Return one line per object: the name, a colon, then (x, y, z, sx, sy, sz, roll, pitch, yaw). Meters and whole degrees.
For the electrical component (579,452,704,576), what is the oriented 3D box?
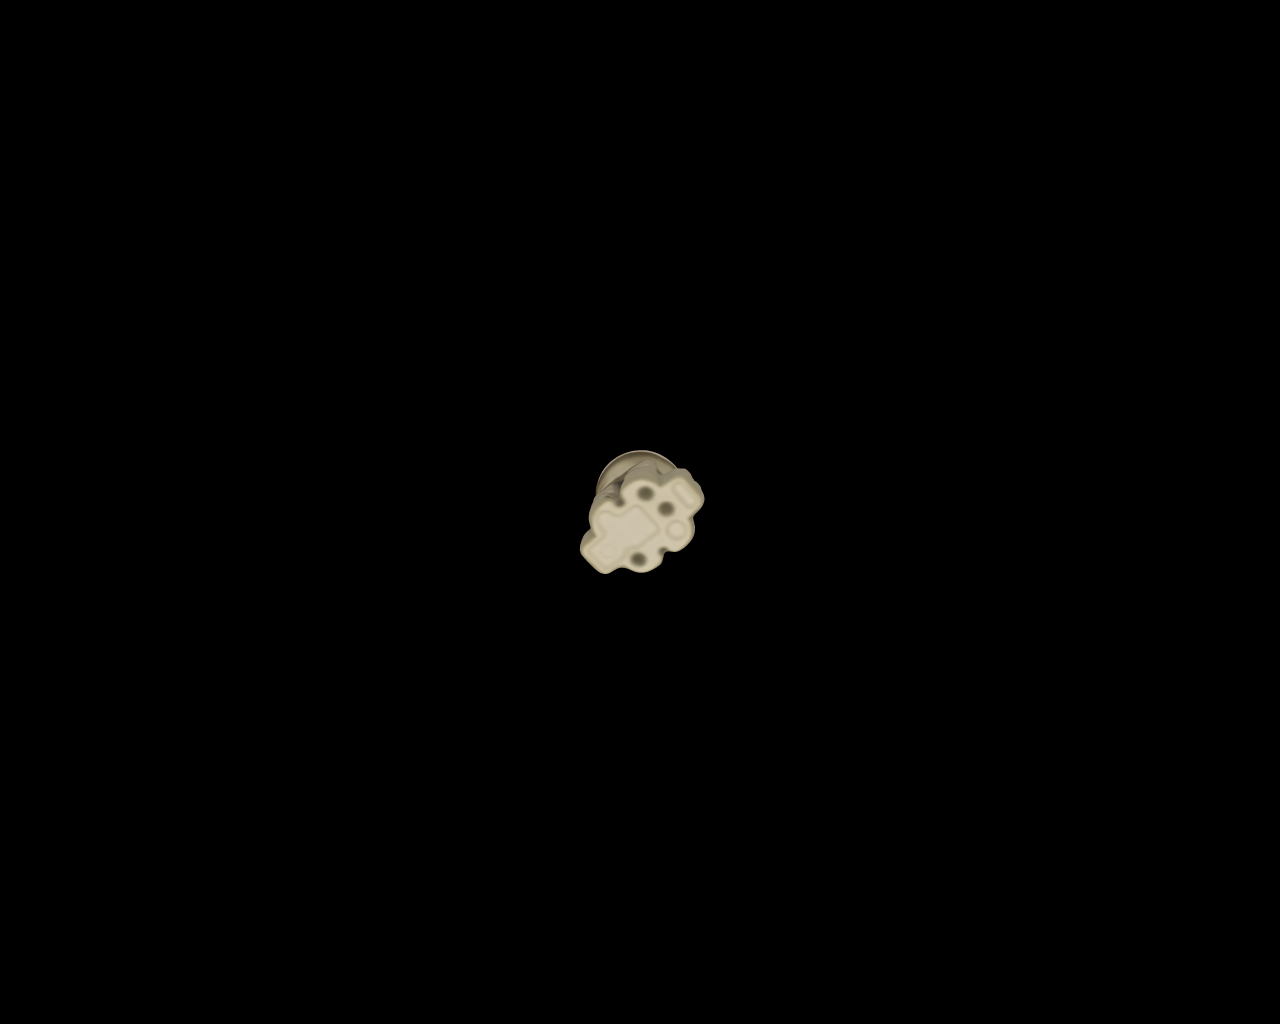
electrical component: (0.001, -0.003, 0.650, 0.078, 0.058, 0.057, -36, 19, 15)
